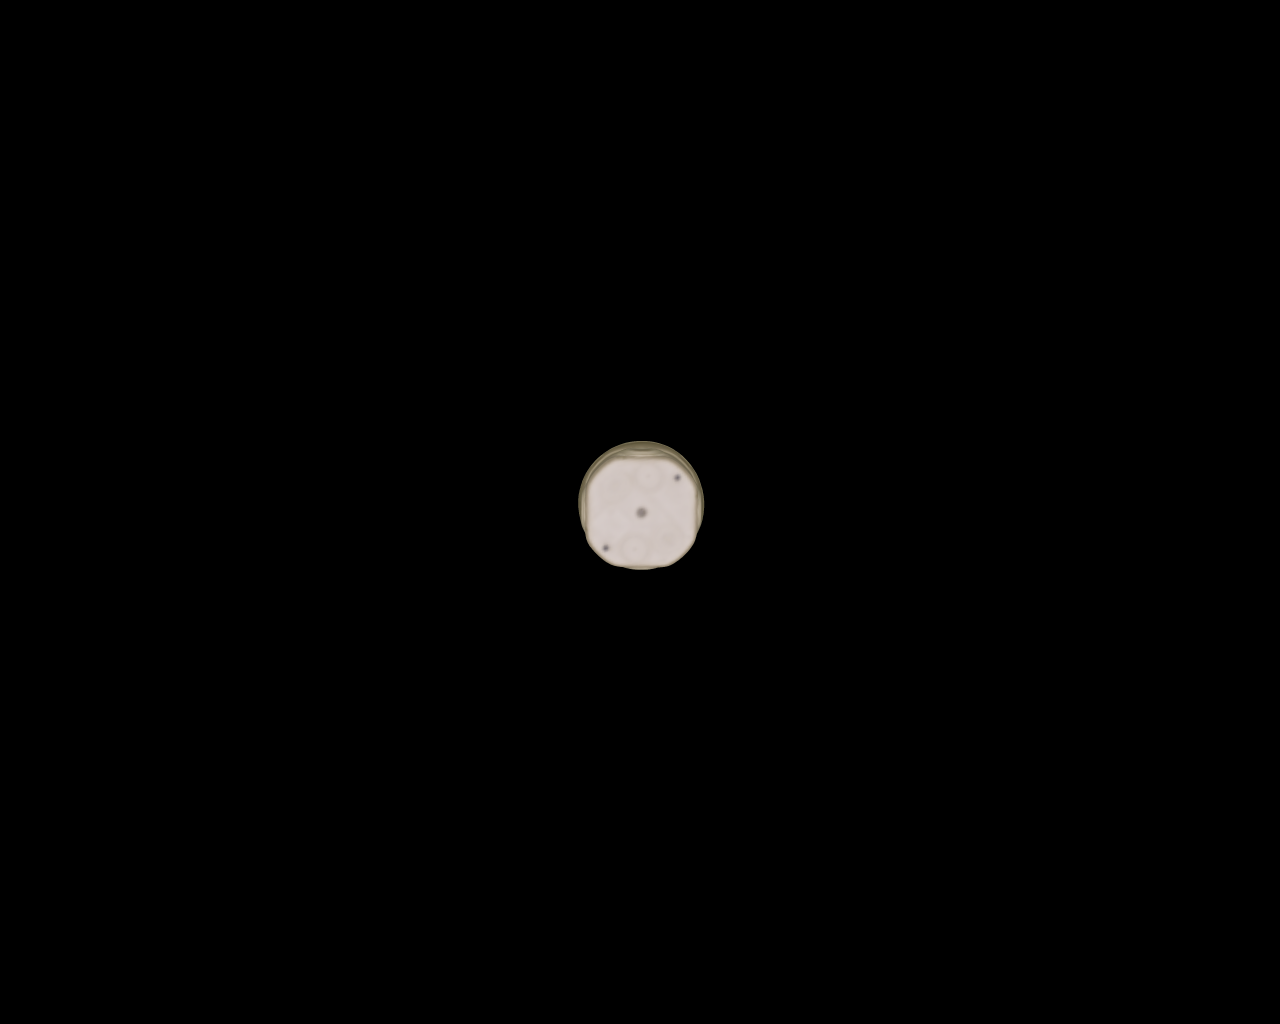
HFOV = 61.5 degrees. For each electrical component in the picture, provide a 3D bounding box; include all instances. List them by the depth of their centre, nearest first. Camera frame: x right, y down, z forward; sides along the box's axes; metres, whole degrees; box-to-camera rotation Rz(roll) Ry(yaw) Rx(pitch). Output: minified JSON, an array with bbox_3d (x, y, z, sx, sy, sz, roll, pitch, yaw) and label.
[{"bbox_3d":[0.001,-0.003,0.650,0.080,0.080,0.051,0,8,0],"label":"electrical component"}]
